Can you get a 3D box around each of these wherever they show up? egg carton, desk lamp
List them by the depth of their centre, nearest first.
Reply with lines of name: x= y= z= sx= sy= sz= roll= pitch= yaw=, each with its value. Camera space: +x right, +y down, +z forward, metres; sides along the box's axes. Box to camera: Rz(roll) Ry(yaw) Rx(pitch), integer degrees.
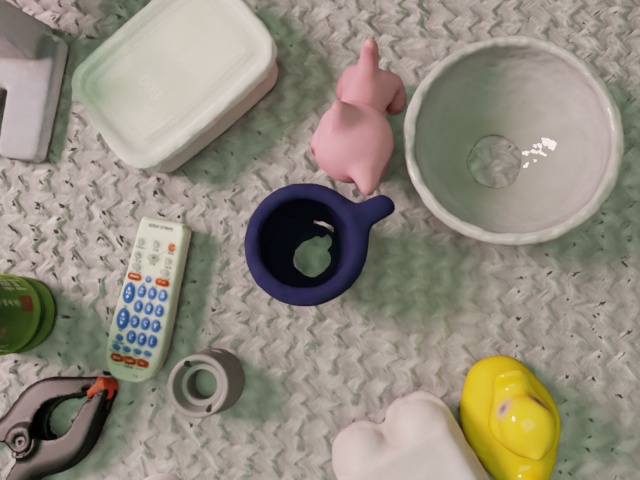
egg carton: x=0.078 y=0.200 z=0.439 sx=0.107 sy=0.069 sz=0.150 roll=-30 pitch=81 yaw=0
desk lamp: x=-0.293 y=-0.188 z=0.447 sx=0.118 sy=0.213 sz=0.203 roll=5 pitch=83 yaw=5

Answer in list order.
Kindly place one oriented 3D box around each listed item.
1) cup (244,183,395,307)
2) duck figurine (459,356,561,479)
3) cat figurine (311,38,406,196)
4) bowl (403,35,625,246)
cup: x=0.004 y=0.002 z=0.459 sx=0.118 sy=0.095 sz=0.091 roll=-28 pitch=81 yaw=0
duck figurine: x=0.151 y=0.142 z=0.433 sx=0.077 sy=0.086 sz=0.104 roll=-12 pitch=82 yaw=3
cat figurine: x=0.030 y=-0.096 z=0.458 sx=0.067 sy=0.118 sz=0.128 roll=12 pitch=83 yaw=6
bowl: x=0.149 y=-0.073 z=0.468 sx=0.167 sy=0.075 sz=0.167 roll=-1 pitch=82 yaw=4
